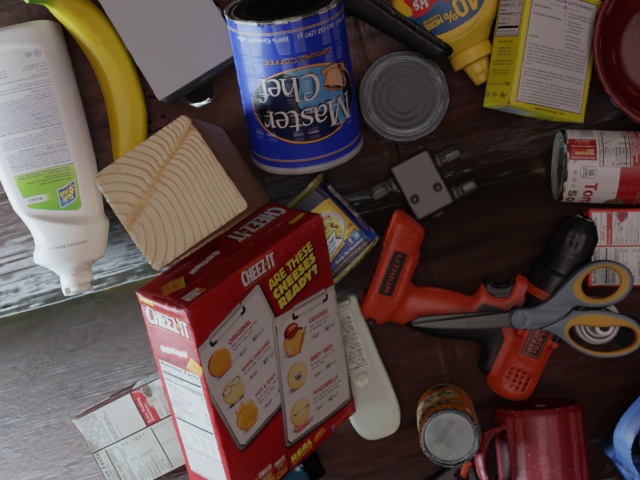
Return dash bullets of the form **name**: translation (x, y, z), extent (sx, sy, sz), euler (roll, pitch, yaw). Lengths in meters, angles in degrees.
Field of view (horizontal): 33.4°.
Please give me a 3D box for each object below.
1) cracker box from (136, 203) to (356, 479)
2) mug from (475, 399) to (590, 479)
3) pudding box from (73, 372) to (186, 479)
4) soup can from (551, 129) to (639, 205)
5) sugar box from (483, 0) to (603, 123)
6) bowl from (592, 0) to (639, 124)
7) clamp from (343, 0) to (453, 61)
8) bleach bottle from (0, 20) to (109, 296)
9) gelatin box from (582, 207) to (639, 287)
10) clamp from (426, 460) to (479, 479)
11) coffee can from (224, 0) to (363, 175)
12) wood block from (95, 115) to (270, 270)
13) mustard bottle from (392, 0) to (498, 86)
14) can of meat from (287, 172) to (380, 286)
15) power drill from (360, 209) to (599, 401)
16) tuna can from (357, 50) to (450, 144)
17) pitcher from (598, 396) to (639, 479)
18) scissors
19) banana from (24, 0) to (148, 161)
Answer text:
- **cracker box**: translation (-0.056, 0.100, 0.911), extent (0.072, 0.163, 0.214), euler (14, 127, 38)
- **mug**: translation (0.192, 0.192, 0.974), extent (0.117, 0.093, 0.081), euler (-5, 88, -23)
- **pudding box**: translation (-0.165, 0.182, 1.018), extent (0.113, 0.039, 0.090), euler (-27, 94, 7)
- **soup can**: translation (0.267, -0.066, 0.970), extent (0.102, 0.068, 0.068), euler (2, 94, 3)
- **sugar box**: translation (0.205, -0.199, 0.958), extent (0.093, 0.048, 0.176), euler (7, 92, -32)
- **bowl**: translation (0.322, -0.176, 0.967), extent (0.162, 0.055, 0.162), euler (0, 94, 2)
- **clamp**: translation (0.019, -0.247, 0.951), extent (0.210, 0.036, 0.164), euler (6, 108, 21)
- **bleach bottle**: translation (-0.261, -0.071, 0.995), extent (0.102, 0.068, 0.251), euler (-12, 95, 4)
- **gelatin box**: translation (0.289, 0.006, 0.993), extent (0.089, 0.030, 0.073), euler (-1, 95, 3)
- **clamp**: translation (0.123, 0.292, 1.012), extent (0.120, 0.039, 0.171), euler (26, 94, 0)
- **coffee can**: translation (-0.021, -0.142, 0.935), extent (0.103, 0.103, 0.140), euler (-8, 119, 3)
- **wood block**: translation (-0.111, -0.043, 0.918), extent (0.091, 0.206, 0.090), euler (-34, 91, 4)
- **mustard bottle**: translation (0.107, -0.229, 0.971), extent (0.096, 0.058, 0.191), euler (-27, 93, 13)
- **can of meat**: translation (-0.006, 0.001, 0.991), extent (0.102, 0.057, 0.084), euler (-44, 93, 4)
- **power drill**: translation (0.143, 0.038, 0.976), extent (0.187, 0.057, 0.184), euler (21, 100, -1)
- **tuna can**: translation (0.077, -0.132, 0.990), extent (0.086, 0.033, 0.086), euler (0, 95, 3)
- **pitcher**: translation (0.369, 0.142, 0.946), extent (0.145, 0.149, 0.243), euler (42, 91, 10)
- **scissors**: translation (0.189, 0.052, 0.943), extent (0.202, 0.016, 0.096), euler (13, 96, 1)
- **banana**: translation (-0.200, -0.151, 0.985), extent (0.069, 0.037, 0.198), euler (-35, 112, -24)
